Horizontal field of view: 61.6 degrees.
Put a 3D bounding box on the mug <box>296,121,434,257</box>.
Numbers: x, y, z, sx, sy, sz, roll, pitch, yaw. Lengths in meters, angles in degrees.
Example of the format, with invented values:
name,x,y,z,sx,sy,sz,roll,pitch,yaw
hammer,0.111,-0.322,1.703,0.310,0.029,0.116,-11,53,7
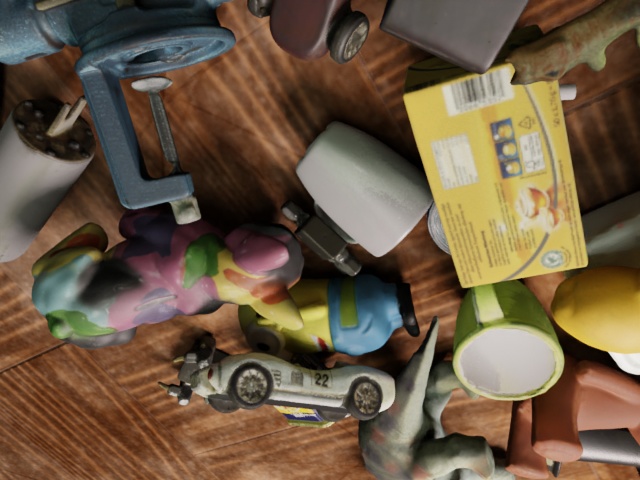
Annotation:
name,x,y,z,sx,sy,sz,roll,pitch,yaw
mug,0.030,-0.046,0.470,0.107,0.081,0.109,42,147,-6

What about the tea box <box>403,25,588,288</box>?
name,x,y,z,sx,sy,sz,roll,pitch,yaw
tea box,0.131,-0.055,0.397,0.098,0.068,0.169,-11,122,20

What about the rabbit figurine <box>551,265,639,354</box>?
name,x,y,z,sx,sy,sz,roll,pitch,yaw
rabbit figurine,0.260,0.032,0.389,0.162,0.122,0.173,31,137,-20

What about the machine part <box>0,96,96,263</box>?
name,x,y,z,sx,sy,sz,roll,pitch,yaw
machine part,-0.292,-0.052,0.523,0.079,0.079,0.243,42,120,-16

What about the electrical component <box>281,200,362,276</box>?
name,x,y,z,sx,sy,sz,roll,pitch,yaw
electrical component,-0.001,-0.002,0.510,0.094,0.063,0.021,42,82,-7

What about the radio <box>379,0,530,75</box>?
name,x,y,z,sx,sy,sz,roll,pitch,yaw
radio,0.114,-0.223,0.296,0.073,0.131,0.229,24,124,-5

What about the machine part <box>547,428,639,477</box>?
name,x,y,z,sx,sy,sz,roll,pitch,yaw
machine part,0.306,0.238,0.618,0.139,0.039,0.084,-2,114,15

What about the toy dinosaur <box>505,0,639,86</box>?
name,x,y,z,sx,sy,sz,roll,pitch,yaw
toy dinosaur,0.314,-0.202,0.260,0.471,0.105,0.198,-32,123,15

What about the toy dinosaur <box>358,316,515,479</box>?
name,x,y,z,sx,sy,sz,roll,pitch,yaw
toy dinosaur,0.112,0.250,0.623,0.192,0.131,0.404,-15,113,20

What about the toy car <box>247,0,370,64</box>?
name,x,y,z,sx,sy,sz,roll,pitch,yaw
toy car,0.016,-0.221,0.365,0.089,0.053,0.202,32,125,13

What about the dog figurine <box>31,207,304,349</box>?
name,x,y,z,sx,sy,sz,roll,pitch,yaw
dog figurine,-0.121,0.037,0.484,0.219,0.191,0.108,8,120,34

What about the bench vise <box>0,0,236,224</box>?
name,x,y,z,sx,sy,sz,roll,pitch,yaw
bench vise,-0.156,-0.123,0.406,0.224,0.129,0.240,-16,101,-6

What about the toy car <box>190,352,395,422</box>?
name,x,y,z,sx,sy,sz,roll,pitch,yaw
toy car,-0.023,0.140,0.513,0.201,0.056,0.073,14,155,-24

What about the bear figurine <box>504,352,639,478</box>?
name,x,y,z,sx,sy,sz,roll,pitch,yaw
bear figurine,0.298,0.183,0.533,0.196,0.132,0.120,16,146,6

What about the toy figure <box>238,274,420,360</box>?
name,x,y,z,sx,sy,sz,roll,pitch,yaw
toy figure,0.007,0.075,0.546,0.180,0.089,0.082,-9,122,7

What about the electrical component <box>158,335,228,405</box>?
name,x,y,z,sx,sy,sz,roll,pitch,yaw
electrical component,-0.146,0.163,0.655,0.078,0.045,0.102,33,123,-9
